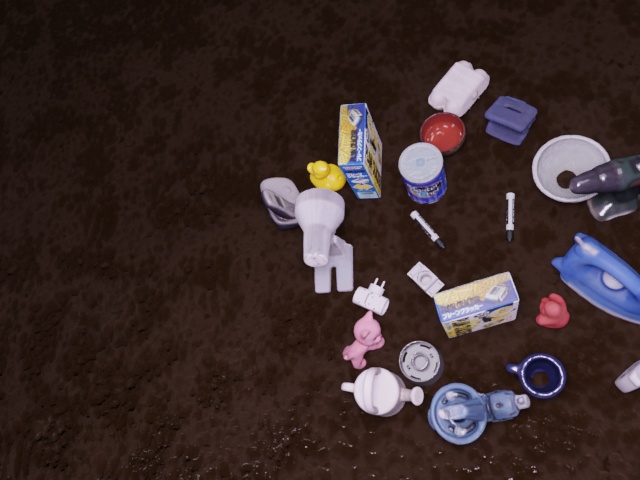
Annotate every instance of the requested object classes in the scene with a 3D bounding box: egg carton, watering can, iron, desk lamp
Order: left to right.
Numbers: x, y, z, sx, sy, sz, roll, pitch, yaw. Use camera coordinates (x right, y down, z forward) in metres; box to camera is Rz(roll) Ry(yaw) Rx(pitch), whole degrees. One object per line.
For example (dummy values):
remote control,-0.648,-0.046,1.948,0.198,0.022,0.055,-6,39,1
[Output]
desk lamp,0.013,0.005,1.365,0.117,0.214,0.203,-7,71,15
watering can,0.132,0.325,1.236,0.172,0.194,0.101,-19,68,10
egg carton,0.357,-0.384,1.469,0.107,0.069,0.150,37,86,24
iron,0.624,0.084,1.198,0.257,0.142,0.119,41,87,24

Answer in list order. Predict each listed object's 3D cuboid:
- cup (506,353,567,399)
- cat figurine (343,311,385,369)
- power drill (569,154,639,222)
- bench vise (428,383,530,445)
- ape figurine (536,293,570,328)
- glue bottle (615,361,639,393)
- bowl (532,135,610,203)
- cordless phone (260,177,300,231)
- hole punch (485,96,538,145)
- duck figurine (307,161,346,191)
cup,0.451,0.287,1.208,0.117,0.095,0.092,10,76,19
cat figurine,0.098,0.230,1.319,0.067,0.118,0.128,38,86,24
power drill,0.636,-0.114,1.222,0.229,0.209,0.075,-20,68,10
bench vise,0.312,0.335,1.166,0.207,0.220,0.121,-31,66,5
ape figurine,0.502,0.154,1.238,0.078,0.092,0.076,-39,66,1
glue bottle,0.630,0.263,1.121,0.078,0.173,0.037,-41,66,1
bowl,0.577,-0.154,1.326,0.167,0.075,0.167,-5,71,15
cordless phone,-0.109,-0.112,1.455,0.094,0.185,0.147,-31,67,5
hole punch,0.465,-0.304,1.399,0.108,0.091,0.101,29,83,23
duck figurine,0.014,-0.174,1.493,0.104,0.086,0.077,19,79,21
